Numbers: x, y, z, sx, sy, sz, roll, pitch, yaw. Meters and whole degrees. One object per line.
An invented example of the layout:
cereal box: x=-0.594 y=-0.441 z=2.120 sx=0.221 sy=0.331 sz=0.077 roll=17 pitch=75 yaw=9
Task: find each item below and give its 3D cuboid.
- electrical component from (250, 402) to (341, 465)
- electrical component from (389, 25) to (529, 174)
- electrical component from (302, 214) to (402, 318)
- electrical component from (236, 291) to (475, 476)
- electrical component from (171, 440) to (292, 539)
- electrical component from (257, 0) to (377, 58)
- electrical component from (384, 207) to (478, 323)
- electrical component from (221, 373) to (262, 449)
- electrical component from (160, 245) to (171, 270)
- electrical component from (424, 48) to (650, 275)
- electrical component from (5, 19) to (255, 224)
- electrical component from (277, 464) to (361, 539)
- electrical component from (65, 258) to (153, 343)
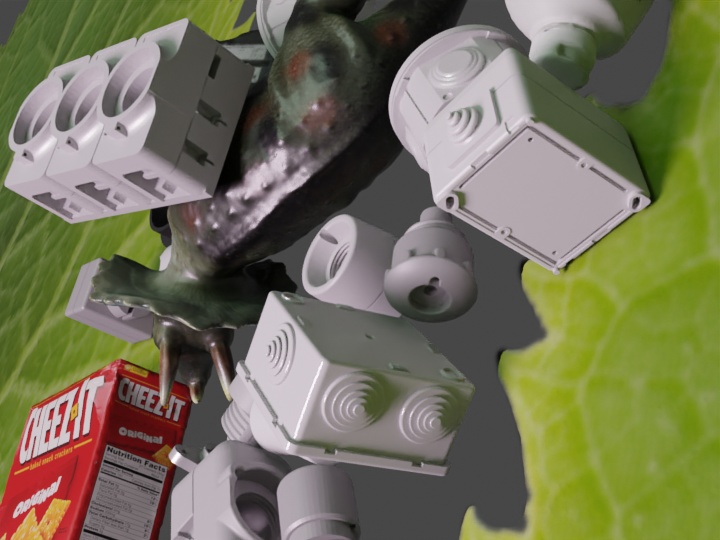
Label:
electrical component: x=-0.029 y=0.084 z=0.588 sx=0.065 sy=0.044 sz=0.044 roll=3 pitch=69 yaw=64
electrical component: x=0.059 y=-0.081 z=0.556 sx=0.080 sy=0.080 sz=0.051 roll=-50 pitch=37 yaw=21
electrical component: x=0.000 y=0.000 z=0.614 sx=0.055 sy=0.047 sz=0.055 roll=-38 pitch=38 yaw=37
electrical component: x=-0.003 y=0.053 z=0.526 sx=0.100 sy=0.100 sz=0.048 roll=45 pitch=118 yaw=59
electrical component: x=-0.066 y=0.145 z=0.594 sx=0.059 sy=0.054 sz=0.095 roll=-45 pitch=34 yaw=28
electrical component: x=-0.031 y=-0.184 z=0.781 sx=0.051 sy=0.080 sz=0.080 roll=-13 pitch=56 yaw=47
electrical component: x=0.038 y=-0.007 z=0.564 sx=0.048 sy=0.048 sz=0.062 roll=-38 pitch=29 yaw=36
electrical component: x=-0.055 y=0.074 z=0.645 sx=0.081 sy=0.043 sz=0.043 roll=-56 pitch=30 yaw=12
electrical component: x=-0.122 y=-0.008 z=0.816 sx=0.062 sy=0.043 sz=0.043 roll=-29 pitch=44 yaw=42
electrical component: x=0.074 y=-0.054 z=0.492 sx=0.062 sy=0.096 sz=0.061 roll=-42 pitch=35 yaw=32
electrical component: x=-0.147 y=-0.088 z=0.656 sx=0.150 sy=0.062 sz=0.089 roll=-6 pitch=61 yaw=43
electrical component: x=-0.019 y=0.135 z=0.542 sx=0.040 sy=0.040 sz=0.078 roll=-46 pitch=34 yaw=27
electrical component: x=-0.190 y=0.023 z=0.876 sx=0.077 sy=0.066 sz=0.047 roll=-16 pitch=53 yaw=52
